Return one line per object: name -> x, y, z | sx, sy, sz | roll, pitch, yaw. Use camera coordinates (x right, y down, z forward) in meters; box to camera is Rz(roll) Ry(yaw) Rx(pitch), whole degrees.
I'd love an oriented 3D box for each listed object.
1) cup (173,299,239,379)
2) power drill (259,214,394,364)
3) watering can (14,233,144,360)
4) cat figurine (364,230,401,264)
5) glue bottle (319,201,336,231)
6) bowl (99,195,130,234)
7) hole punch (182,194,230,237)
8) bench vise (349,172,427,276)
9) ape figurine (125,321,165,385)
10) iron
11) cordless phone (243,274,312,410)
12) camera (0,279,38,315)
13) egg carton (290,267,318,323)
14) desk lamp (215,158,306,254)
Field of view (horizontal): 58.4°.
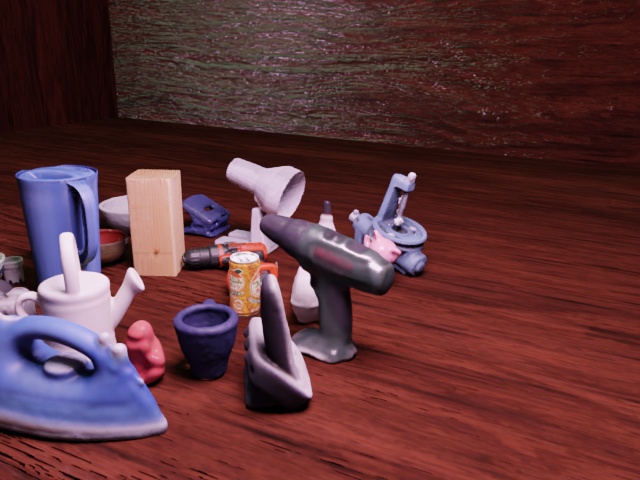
cup -> -0.165, 0.147, 0.843 | 0.092, 0.095, 0.117 | -1, 19, -8
power drill -> 0.001, 0.076, 0.891 | 0.228, 0.208, 0.076 | 12, 21, 27
watering can -> -0.361, 0.081, 0.865 | 0.173, 0.194, 0.100 | -14, 25, -39
cat figurine -> 0.116, 0.031, 1.172 | 0.067, 0.118, 0.127 | -4, 20, -17
glue bottle -> 0.011, 0.004, 1.155 | 0.077, 0.173, 0.037 | 15, 23, 33
bowl -> -0.469, -0.059, 1.449 | 0.167, 0.075, 0.167 | 2, 19, 0
hole punch -> -0.287, -0.065, 1.456 | 0.101, 0.091, 0.109 | 8, 20, 17
bench vise -> 0.139, -0.046, 1.241 | 0.206, 0.220, 0.122 | 12, 21, 27
ape figurine -> -0.254, 0.158, 0.809 | 0.077, 0.092, 0.076 | 9, 20, 22
iron -> -0.313, 0.159, 0.721 | 0.257, 0.141, 0.119 | 6, 19, 12
cordless phone -> -0.060, 0.122, 0.785 | 0.094, 0.185, 0.147 | -3, 19, -12
camera -> -0.529, 0.104, 0.926 | 0.143, 0.101, 0.136 | -2, 19, -11
egg carton -> 0.003, 0.096, 1.046 | 0.107, 0.069, 0.150 | 2, 19, 0
desk lamp -> -0.139, -0.076, 1.312 | 0.202, 0.214, 0.118 | 10, 21, 23
